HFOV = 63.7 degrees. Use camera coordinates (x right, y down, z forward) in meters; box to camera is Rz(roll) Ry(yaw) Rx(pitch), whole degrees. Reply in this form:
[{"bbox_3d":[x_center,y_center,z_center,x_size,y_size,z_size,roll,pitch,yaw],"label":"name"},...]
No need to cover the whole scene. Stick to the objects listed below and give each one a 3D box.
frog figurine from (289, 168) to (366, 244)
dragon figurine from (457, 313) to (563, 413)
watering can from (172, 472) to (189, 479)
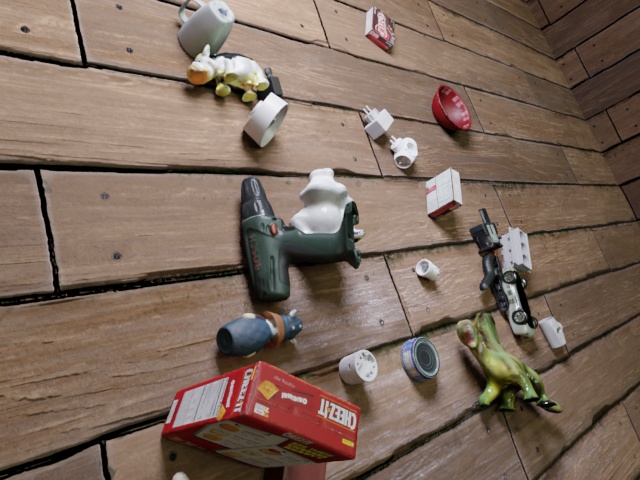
[{"bbox_3d":[0.003,-0.049,0.983,0.121,0.137,0.162,68,0,-68],"label":"frog figurine"},{"bbox_3d":[0.444,0.281,1.223,0.406,0.120,0.248,25,43,-42],"label":"dragon figurine"},{"bbox_3d":[-0.078,0.455,0.621,0.224,0.102,0.353,9,61,-41],"label":"watering can"}]
